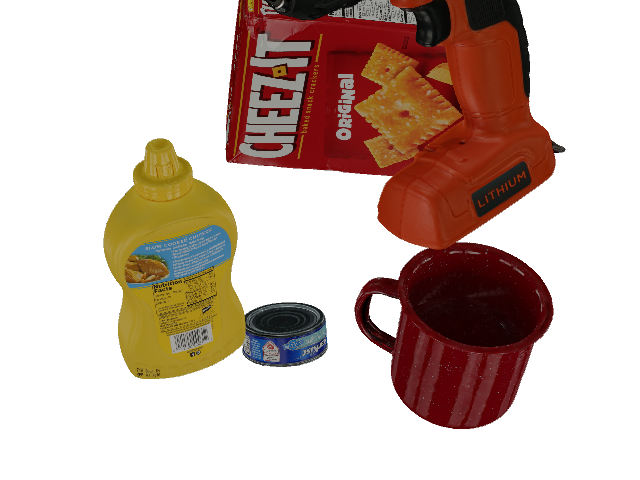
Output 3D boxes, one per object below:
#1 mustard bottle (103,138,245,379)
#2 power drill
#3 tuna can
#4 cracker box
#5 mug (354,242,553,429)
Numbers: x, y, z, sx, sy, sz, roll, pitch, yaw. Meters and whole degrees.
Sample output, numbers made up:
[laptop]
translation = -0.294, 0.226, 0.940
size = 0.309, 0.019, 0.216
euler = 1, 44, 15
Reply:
[mustard bottle]
translation = -0.107, 0.011, 0.777
size = 0.096, 0.192, 0.058
euler = -16, 40, -18
[power drill]
translation = 0.057, -0.092, 0.527
size = 0.184, 0.187, 0.057
euler = -31, 40, -28
[tuna can]
translation = -0.036, 0.092, 1.060
size = 0.086, 0.034, 0.086
euler = -3, 19, 1
[cracker box]
translation = 0.036, -0.129, 0.864
size = 0.213, 0.072, 0.164
euler = 4, -39, -7
[mug]
translation = 0.076, 0.058, 0.660
size = 0.117, 0.081, 0.093
euler = 16, 43, 10
